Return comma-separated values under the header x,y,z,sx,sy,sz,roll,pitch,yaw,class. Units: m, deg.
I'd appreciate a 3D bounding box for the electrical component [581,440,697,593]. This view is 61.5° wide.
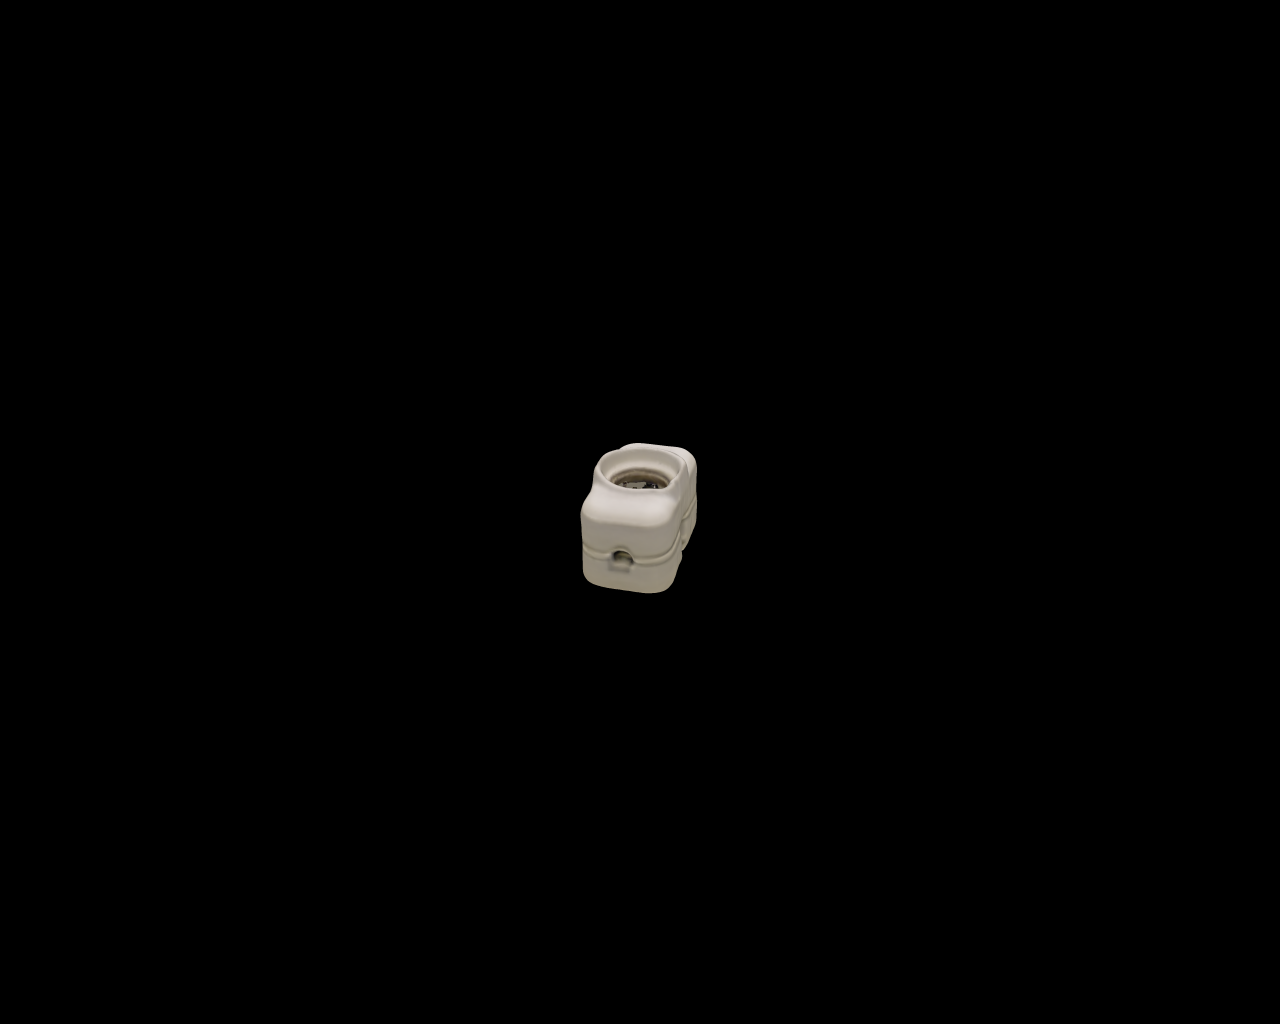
x,y,z,sx,sy,sz,roll,pitch,yaw,class
0.001,-0.003,0.650,0.054,0.059,0.095,8,31,13,electrical component
